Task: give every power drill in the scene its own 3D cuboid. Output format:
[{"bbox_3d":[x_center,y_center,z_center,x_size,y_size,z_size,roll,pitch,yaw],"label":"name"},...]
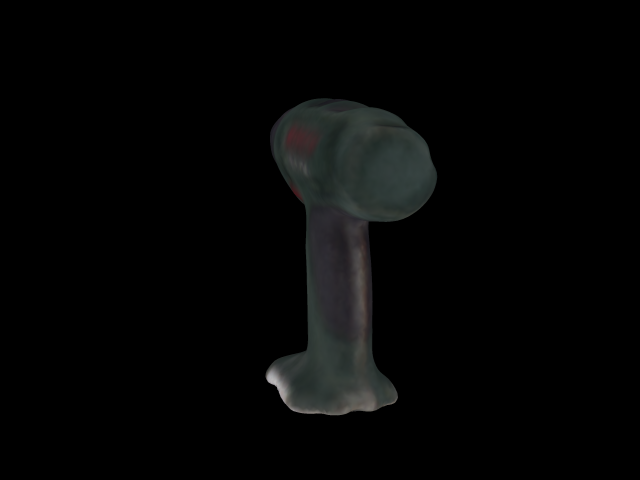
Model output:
[{"bbox_3d":[0.004,0.001,0.400,0.076,0.208,0.229,-1,2,-19],"label":"power drill"}]
